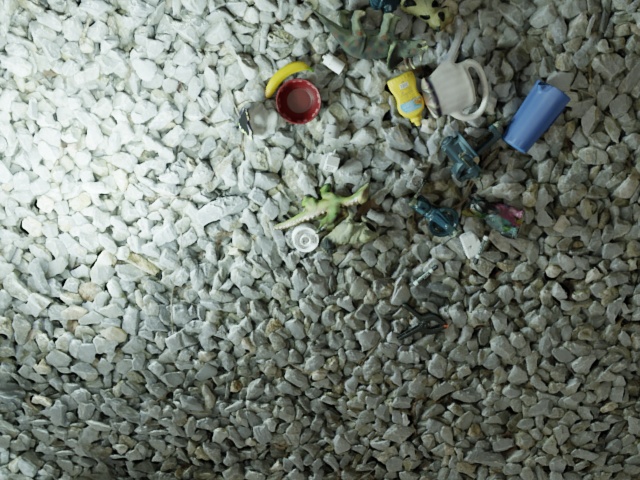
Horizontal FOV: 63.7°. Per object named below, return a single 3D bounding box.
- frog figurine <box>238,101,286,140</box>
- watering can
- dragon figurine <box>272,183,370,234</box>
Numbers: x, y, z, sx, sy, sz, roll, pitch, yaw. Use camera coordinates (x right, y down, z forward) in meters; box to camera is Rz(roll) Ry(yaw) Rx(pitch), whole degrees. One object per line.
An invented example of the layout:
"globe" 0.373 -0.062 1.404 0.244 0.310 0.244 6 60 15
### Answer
"frog figurine" -0.208 -0.435 1.858 0.161 0.122 0.136 -22 99 -31
"watering can" 0.459 -0.572 1.806 0.224 0.105 0.344 -22 106 6
"dragon figurine" 0.006 -0.094 1.872 0.409 0.246 0.121 -31 110 6
